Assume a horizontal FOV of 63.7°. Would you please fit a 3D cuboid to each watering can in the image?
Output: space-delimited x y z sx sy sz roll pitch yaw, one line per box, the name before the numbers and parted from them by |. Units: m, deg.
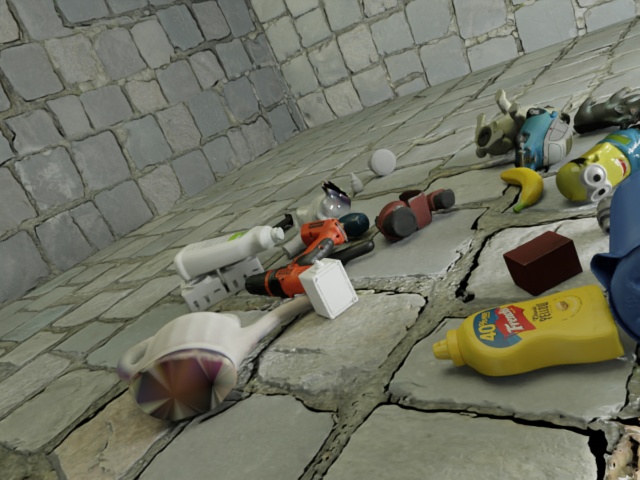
watering can | -0.164 0.171 0.830 0.348 0.103 0.227 -15 17 -3

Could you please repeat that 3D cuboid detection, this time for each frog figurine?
frog figurine | 0.004 -0.068 1.345 0.158 0.122 0.140 -58 19 16
